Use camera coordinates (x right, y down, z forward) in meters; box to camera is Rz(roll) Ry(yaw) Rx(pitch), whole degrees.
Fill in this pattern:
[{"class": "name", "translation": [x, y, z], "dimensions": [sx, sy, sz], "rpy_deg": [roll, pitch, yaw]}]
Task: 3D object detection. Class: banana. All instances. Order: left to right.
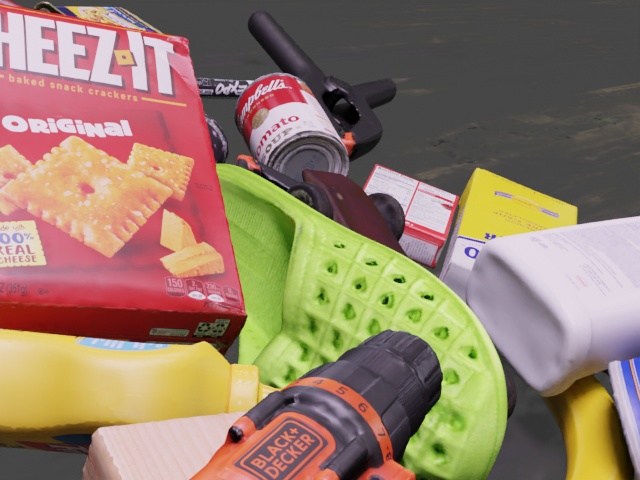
[{"class": "banana", "translation": [0.149, 0.120, 0.628], "dimensions": [0.069, 0.037, 0.198], "rpy_deg": [3, 29, -3]}]

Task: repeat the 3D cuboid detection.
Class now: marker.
[{"class": "marker", "translation": [-0.082, -0.134, 0.948], "dimensions": [0.120, 0.020, 0.020], "rpy_deg": [-4, 36, -38]}]

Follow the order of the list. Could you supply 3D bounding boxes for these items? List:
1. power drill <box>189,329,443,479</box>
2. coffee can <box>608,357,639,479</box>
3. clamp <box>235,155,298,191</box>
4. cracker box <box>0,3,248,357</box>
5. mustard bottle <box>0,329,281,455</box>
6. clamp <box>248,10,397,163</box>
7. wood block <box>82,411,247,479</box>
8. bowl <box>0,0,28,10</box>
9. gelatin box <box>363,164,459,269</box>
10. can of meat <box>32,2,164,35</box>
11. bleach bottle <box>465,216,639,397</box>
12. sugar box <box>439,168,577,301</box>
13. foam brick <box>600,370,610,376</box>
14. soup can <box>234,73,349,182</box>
[{"class": "power drill", "translation": [0.050, 0.112, 0.359], "dimensions": [0.188, 0.057, 0.184], "rpy_deg": [28, 34, 21]}, {"class": "coffee can", "translation": [0.241, 0.099, 0.581], "dimensions": [0.140, 0.103, 0.102], "rpy_deg": [-18, 23, 16]}, {"class": "clamp", "translation": [-0.005, 0.001, 0.738], "dimensions": [0.120, 0.039, 0.171], "rpy_deg": [7, 37, -36]}, {"class": "cracker box", "translation": [-0.141, -0.033, 0.599], "dimensions": [0.163, 0.072, 0.214], "rpy_deg": [6, 52, -29]}, {"class": "mustard bottle", "translation": [-0.104, 0.069, 0.471], "dimensions": [0.191, 0.058, 0.096], "rpy_deg": [6, -14, -5]}, {"class": "clamp", "translation": [0.001, -0.134, 0.968], "dimensions": [0.164, 0.036, 0.210], "rpy_deg": [27, 28, -14]}, {"class": "wood block", "translation": [-0.016, 0.164, 0.381], "dimensions": [0.090, 0.090, 0.206], "rpy_deg": [-1, 34, -33]}, {"class": "bowl", "translation": [-0.226, -0.086, 0.680], "dimensions": [0.162, 0.055, 0.162], "rpy_deg": [17, 48, -20]}, {"class": "gelatin box", "translation": [0.065, -0.019, 0.826], "dimensions": [0.073, 0.030, 0.089], "rpy_deg": [21, 28, 5]}, {"class": "can of meat", "translation": [-0.179, -0.156, 0.886], "dimensions": [0.102, 0.057, 0.083], "rpy_deg": [36, 30, 28]}, {"class": "bleach bottle", "translation": [0.222, 0.027, 0.697], "dimensions": [0.250, 0.068, 0.103], "rpy_deg": [-9, 43, -29]}, {"class": "sugar box", "translation": [0.145, 0.009, 0.810], "dimensions": [0.093, 0.048, 0.176], "rpy_deg": [21, 27, 3]}, {"class": "foam brick", "translation": [0.217, 0.064, 0.751], "dimensions": [0.078, 0.053, 0.051], "rpy_deg": [29, 30, 19]}, {"class": "soup can", "translation": [-0.023, -0.078, 0.834], "dimensions": [0.068, 0.069, 0.102], "rpy_deg": [7, 31, -23]}]
